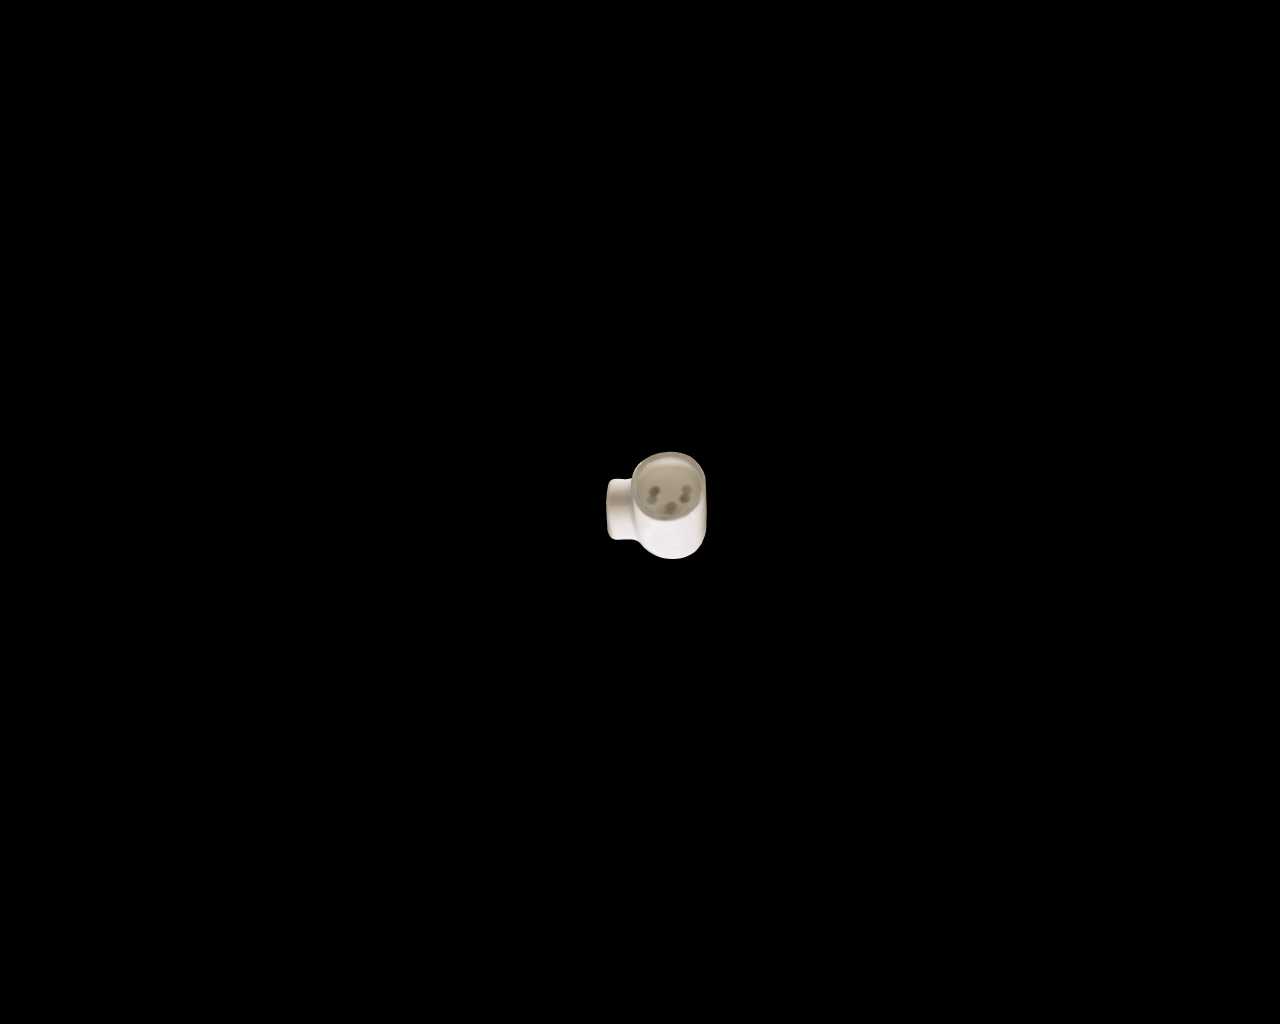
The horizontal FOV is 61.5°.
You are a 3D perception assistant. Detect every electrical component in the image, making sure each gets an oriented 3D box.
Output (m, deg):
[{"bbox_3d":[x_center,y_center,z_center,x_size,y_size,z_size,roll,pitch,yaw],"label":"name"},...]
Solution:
[{"bbox_3d":[0.001,-0.003,0.650,0.079,0.044,0.077,-1,-19,3],"label":"electrical component"}]
